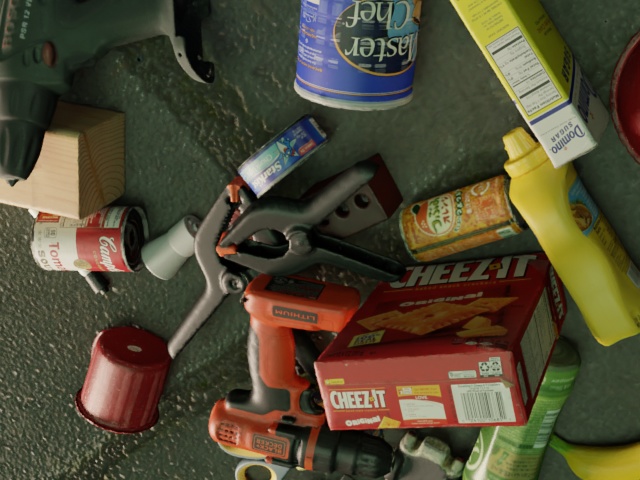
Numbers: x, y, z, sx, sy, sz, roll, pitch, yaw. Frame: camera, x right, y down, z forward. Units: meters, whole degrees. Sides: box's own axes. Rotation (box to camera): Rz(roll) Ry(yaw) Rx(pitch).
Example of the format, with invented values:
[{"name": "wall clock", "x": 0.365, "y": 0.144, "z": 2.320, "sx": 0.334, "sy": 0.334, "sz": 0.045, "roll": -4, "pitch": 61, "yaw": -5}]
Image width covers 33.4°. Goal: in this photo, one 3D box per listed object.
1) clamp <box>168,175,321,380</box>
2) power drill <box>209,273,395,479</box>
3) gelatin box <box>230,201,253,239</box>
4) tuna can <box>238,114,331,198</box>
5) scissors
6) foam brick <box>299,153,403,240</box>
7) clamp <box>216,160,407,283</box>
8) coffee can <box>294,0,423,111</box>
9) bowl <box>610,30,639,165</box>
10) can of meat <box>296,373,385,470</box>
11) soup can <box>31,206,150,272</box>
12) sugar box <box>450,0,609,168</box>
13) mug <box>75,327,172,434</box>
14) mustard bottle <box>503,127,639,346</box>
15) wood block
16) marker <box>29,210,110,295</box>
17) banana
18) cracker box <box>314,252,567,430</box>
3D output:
[{"name": "clamp", "x": -0.085, "y": 0.040, "z": 1.037, "sx": 0.165, "sy": 0.036, "sz": 0.210, "roll": -1, "pitch": 113, "yaw": 17}, {"name": "power drill", "x": -0.010, "y": 0.131, "z": 1.001, "sx": 0.184, "sy": 0.057, "sz": 0.188, "roll": 11, "pitch": 112, "yaw": 10}, {"name": "gelatin box", "x": -0.063, "y": 0.008, "z": 1.055, "sx": 0.089, "sy": 0.030, "sz": 0.073, "roll": 29, "pitch": 120, "yaw": 8}, {"name": "tuna can", "x": -0.033, "y": -0.077, "z": 0.975, "sx": 0.086, "sy": 0.086, "sz": 0.034, "roll": -37, "pitch": 93, "yaw": 30}, {"name": "scissors", "x": -0.017, "y": 0.242, "z": 1.145, "sx": 0.202, "sy": 0.016, "sz": 0.096, "roll": 9, "pitch": 115, "yaw": 19}, {"name": "foam brick", "x": 0.028, "y": -0.036, "z": 0.988, "sx": 0.078, "sy": 0.051, "sz": 0.053, "roll": -25, "pitch": 101, "yaw": 28}, {"name": "clamp", "x": -0.006, "y": 0.001, "z": 0.963, "sx": 0.172, "sy": 0.039, "sz": 0.120, "roll": -15, "pitch": 110, "yaw": 23}, {"name": "coffee can", "x": 0.034, "y": -0.190, "z": 0.890, "sx": 0.103, "sy": 0.102, "sz": 0.140, "roll": 13, "pitch": 115, "yaw": 17}, {"name": "bowl", "x": 0.309, "y": -0.106, "z": 0.843, "sx": 0.162, "sy": 0.055, "sz": 0.162, "roll": 9, "pitch": 115, "yaw": 19}, {"name": "can of meat", "x": 0.006, "y": 0.177, "z": 1.077, "sx": 0.102, "sy": 0.057, "sz": 0.084, "roll": -19, "pitch": 98, "yaw": 24}, {"name": "soup can", "x": -0.234, "y": -0.002, "z": 1.091, "sx": 0.102, "sy": 0.068, "sz": 0.068, "roll": 1, "pitch": 112, "yaw": 13}, {"name": "sugar box", "x": 0.168, "y": -0.152, "z": 0.858, "sx": 0.048, "sy": 0.093, "sz": 0.176, "roll": -33, "pitch": 98, "yaw": 30}, {"name": "mug", "x": -0.213, "y": 0.141, "z": 1.148, "sx": 0.117, "sy": 0.093, "sz": 0.082, "roll": 44, "pitch": 123, "yaw": 43}, {"name": "mustard bottle", "x": 0.211, "y": -0.011, "z": 0.899, "sx": 0.058, "sy": 0.096, "sz": 0.191, "roll": -29, "pitch": 99, "yaw": 30}, {"name": "wood block", "x": -0.310, "y": -0.093, "z": 1.079, "sx": 0.206, "sy": 0.090, "sz": 0.091, "roll": 12, "pitch": 115, "yaw": 17}, {"name": "marker", "x": -0.267, "y": 0.010, "z": 1.145, "sx": 0.020, "sy": 0.020, "sz": 0.121, "roll": -36, "pitch": 95, "yaw": 30}, {"name": "banana", "x": 0.307, "y": 0.185, "z": 0.977, "sx": 0.198, "sy": 0.037, "sz": 0.069, "roll": -27, "pitch": 101, "yaw": 29}, {"name": "cracker box", "x": 0.110, "y": 0.082, "z": 0.911, "sx": 0.164, "sy": 0.213, "sz": 0.072, "roll": -6, "pitch": 108, "yaw": 24}]
